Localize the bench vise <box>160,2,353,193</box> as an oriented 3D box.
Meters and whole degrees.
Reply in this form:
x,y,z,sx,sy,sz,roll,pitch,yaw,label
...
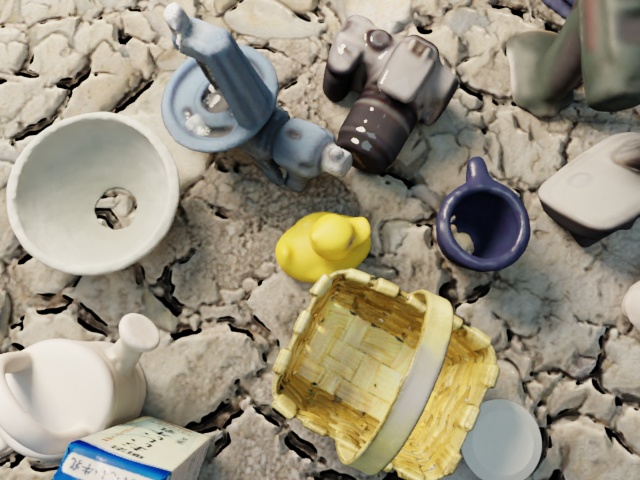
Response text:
x,y,z,sx,sy,sz,roll,pitch,yaw,label
-0.062,-0.137,0.545,0.207,0.219,0.121,10,78,-1,bench vise

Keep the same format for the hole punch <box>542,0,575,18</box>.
x,y,z,sx,sy,sz,roll,pitch,yaw,label
0.328,-0.312,0.667,0.108,0.091,0.101,39,79,5,hole punch

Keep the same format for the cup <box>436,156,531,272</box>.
x,y,z,sx,sy,sz,roll,pitch,yaw,label
0.156,-0.019,0.597,0.091,0.095,0.118,-3,79,-3,cup

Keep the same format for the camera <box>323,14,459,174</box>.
x,y,z,sx,sy,sz,roll,pitch,yaw,label
0.060,-0.153,0.615,0.143,0.101,0.137,29,79,3,camera

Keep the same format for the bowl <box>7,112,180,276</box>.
x,y,z,sx,sy,sz,roll,pitch,yaw,label
-0.222,-0.040,0.591,0.167,0.074,0.167,1,79,-3,bowl

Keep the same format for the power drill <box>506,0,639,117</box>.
x,y,z,sx,sy,sz,roll,pitch,yaw,label
0.266,-0.226,0.587,0.075,0.208,0.230,-4,79,-3,power drill

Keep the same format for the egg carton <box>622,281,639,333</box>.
x,y,z,sx,sy,sz,roll,pitch,yaw,label
0.398,0.086,0.601,0.150,0.069,0.107,42,80,6,egg carton

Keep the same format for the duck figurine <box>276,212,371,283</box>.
x,y,z,sx,sy,sz,roll,pitch,yaw,label
0.005,0.002,0.589,0.104,0.086,0.077,-15,80,-6,duck figurine

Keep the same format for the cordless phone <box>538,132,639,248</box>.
x,y,z,sx,sy,sz,roll,pitch,yaw,label
0.319,-0.070,0.570,0.148,0.185,0.094,-37,82,-9,cordless phone

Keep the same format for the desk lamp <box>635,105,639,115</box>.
x,y,z,sx,sy,sz,roll,pitch,yaw,label
0.411,-0.222,0.591,0.118,0.213,0.203,-28,81,-8,desk lamp

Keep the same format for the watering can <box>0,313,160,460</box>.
x,y,z,sx,sy,sz,roll,pitch,yaw,label
-0.220,0.129,0.496,0.101,0.194,0.173,30,79,3,watering can
